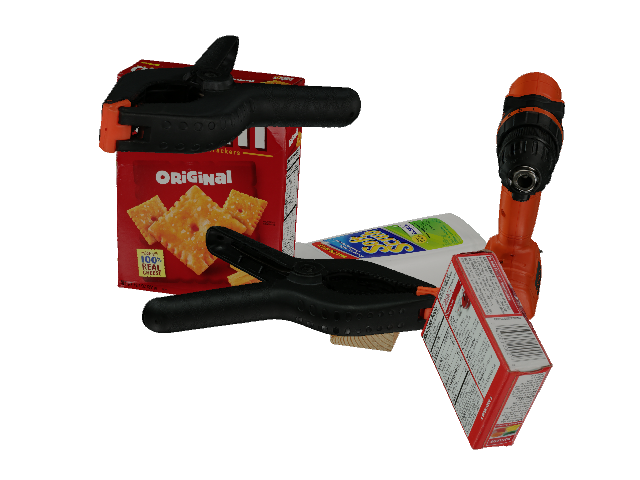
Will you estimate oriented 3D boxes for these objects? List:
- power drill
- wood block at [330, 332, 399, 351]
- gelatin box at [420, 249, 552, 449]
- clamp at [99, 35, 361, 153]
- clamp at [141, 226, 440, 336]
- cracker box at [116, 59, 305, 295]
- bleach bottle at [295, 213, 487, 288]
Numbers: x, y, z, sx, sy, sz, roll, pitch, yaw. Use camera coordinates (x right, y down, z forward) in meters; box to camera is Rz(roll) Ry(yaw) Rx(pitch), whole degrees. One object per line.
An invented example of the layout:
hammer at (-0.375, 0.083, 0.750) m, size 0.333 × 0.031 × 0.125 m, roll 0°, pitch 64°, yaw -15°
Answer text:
power drill at (0.168, -0.029, 0.896) m, size 0.057 × 0.188 × 0.184 m, roll 10°, pitch 31°, yaw 11°
wood block at (0.082, 0.073, 1.550) m, size 0.091 × 0.090 × 0.206 m, roll 6°, pitch 21°, yaw 13°
gelatin box at (0.093, 0.061, 0.609) m, size 0.030 × 0.073 × 0.089 m, roll -4°, pitch 46°, yaw -18°
clamp at (-0.071, -0.090, 0.653) m, size 0.171 × 0.039 × 0.120 m, roll -14°, pitch 32°, yaw -42°
clamp at (-0.015, 0.033, 0.808) m, size 0.210 × 0.036 × 0.164 m, roll 4°, pitch 23°, yaw 3°
cracker box at (-0.106, -0.051, 1.006) m, size 0.164 × 0.214 × 0.072 m, roll 8°, pitch 22°, yaw 9°
bleach bottle at (0.049, 0.029, 1.151) m, size 0.250 × 0.068 × 0.103 m, roll -10°, pitch 31°, yaw -21°
